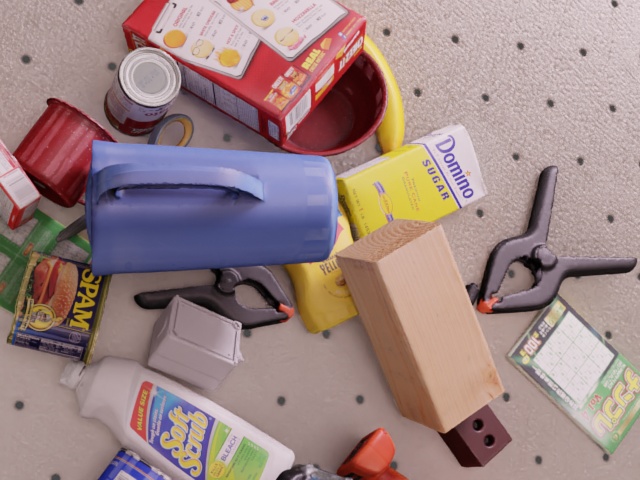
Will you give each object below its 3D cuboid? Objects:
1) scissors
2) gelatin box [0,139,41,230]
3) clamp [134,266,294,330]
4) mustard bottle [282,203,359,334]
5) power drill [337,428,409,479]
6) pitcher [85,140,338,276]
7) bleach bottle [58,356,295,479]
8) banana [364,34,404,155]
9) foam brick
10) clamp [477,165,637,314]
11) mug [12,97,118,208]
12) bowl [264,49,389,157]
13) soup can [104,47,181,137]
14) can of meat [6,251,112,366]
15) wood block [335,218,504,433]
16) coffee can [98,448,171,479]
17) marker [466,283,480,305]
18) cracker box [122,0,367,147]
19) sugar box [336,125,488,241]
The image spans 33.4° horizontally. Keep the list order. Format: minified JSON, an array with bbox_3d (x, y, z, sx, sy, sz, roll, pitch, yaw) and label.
[{"bbox_3d":[-0.198,-0.072,1.132,0.201,0.016,0.096,-22,118,-35],"label":"scissors"},{"bbox_3d":[-0.321,-0.061,1.075,0.030,0.073,0.089,-36,89,-27],"label":"gelatin box"},{"bbox_3d":[-0.106,0.038,1.165,0.171,0.039,0.120,18,77,-14],"label":"clamp"},{"bbox_3d":[-0.008,0.001,1.195,0.096,0.058,0.191,-24,87,-24],"label":"mustard bottle"},{"bbox_3d":[0.112,0.280,1.121,0.187,0.185,0.057,42,68,3],"label":"power drill"},{"bbox_3d":[-0.107,-0.033,1.047,0.242,0.149,0.145,0,118,-10],"label":"pitcher"},{"bbox_3d":[-0.156,0.201,1.100,0.250,0.068,0.102,31,74,-8],"label":"bleach bottle"},{"bbox_3d":[0.053,-0.192,1.272,0.069,0.037,0.198,-35,90,-2],"label":"banana"},{"bbox_3d":[0.169,0.212,1.215,0.053,0.051,0.078,-37,92,-23],"label":"foam brick"},{"bbox_3d":[0.265,0.014,1.299,0.209,0.036,0.164,-30,80,-19],"label":"clamp"},{"bbox_3d":[-0.261,-0.081,1.116,0.117,0.093,0.081,46,70,-40],"label":"mug"},{"bbox_3d":[-0.004,-0.153,1.215,0.162,0.055,0.162,0,65,-1],"label":"bowl"},{"bbox_3d":[-0.191,-0.158,1.142,0.068,0.102,0.068,4,77,-18],"label":"soup can"},{"bbox_3d":[-0.260,0.066,1.069,0.084,0.058,0.102,15,55,-12],"label":"can of meat"},{"bbox_3d":[0.108,0.089,1.150,0.090,0.090,0.206,-30,108,-23],"label":"wood block"},{"bbox_3d":[-0.198,0.291,1.043,0.103,0.103,0.140,40,69,-8],"label":"coffee can"},{"bbox_3d":[0.160,0.104,1.252,0.020,0.020,0.121,30,71,-11],"label":"marker"},{"bbox_3d":[-0.081,-0.222,1.176,0.214,0.072,0.164,32,68,14],"label":"cracker box"},{"bbox_3d":[0.105,-0.061,1.245,0.176,0.048,0.093,-26,105,-19],"label":"sugar box"}]
